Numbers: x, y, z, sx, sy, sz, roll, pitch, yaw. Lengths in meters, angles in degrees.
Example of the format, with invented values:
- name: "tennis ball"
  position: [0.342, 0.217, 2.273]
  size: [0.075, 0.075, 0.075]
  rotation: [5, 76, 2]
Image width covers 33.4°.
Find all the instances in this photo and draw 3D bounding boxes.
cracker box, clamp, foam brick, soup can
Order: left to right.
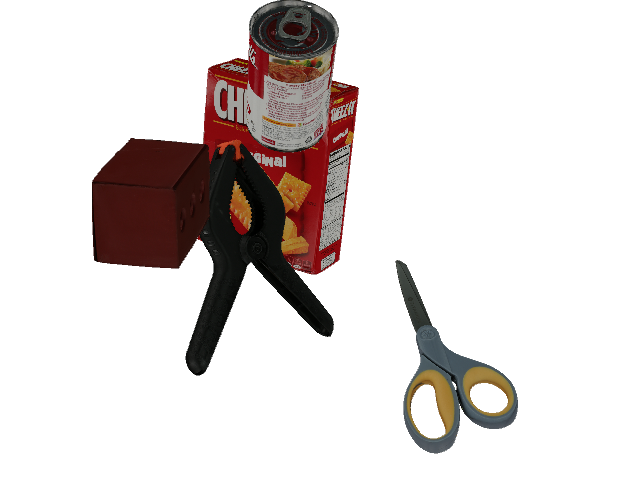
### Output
- name: "foam brick"
  position: [-0.101, -0.024, 0.644]
  size: [0.051, 0.053, 0.078]
  rotation: [6, 26, 7]
- name: "clamp"
  position: [-0.060, 0.012, 0.998]
  size: [0.164, 0.210, 0.036]
  rotation: [-4, 0, -39]
- name: "cracker box"
  position: [-0.053, -0.084, 1.219]
  size: [0.164, 0.214, 0.072]
  rotation: [17, 26, 24]
- name: "soup can"
  position: [-0.024, -0.128, 0.837]
  size: [0.068, 0.068, 0.102]
  rotation: [0, -40, -6]

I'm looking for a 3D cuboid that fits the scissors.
- name: "scissors"
  position: [0.106, 0.084, 0.857]
  size: [0.096, 0.016, 0.201]
  rotation: [-3, 43, 8]
